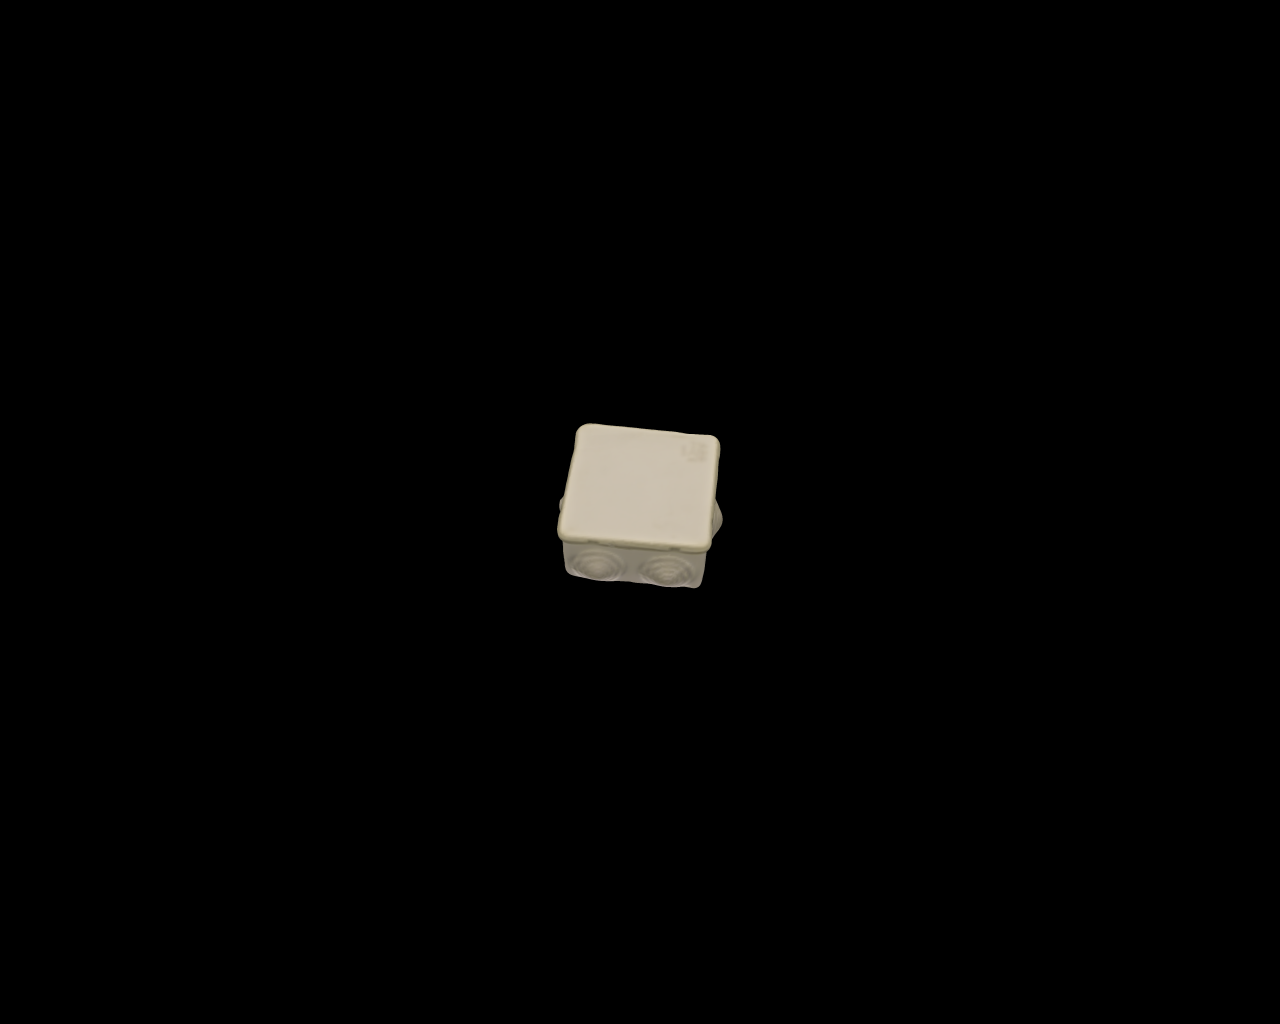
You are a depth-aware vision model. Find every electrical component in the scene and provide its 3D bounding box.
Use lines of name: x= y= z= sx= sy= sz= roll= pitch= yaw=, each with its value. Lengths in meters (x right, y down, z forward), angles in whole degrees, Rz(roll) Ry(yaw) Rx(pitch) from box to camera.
electrical component: x=0.001 y=-0.003 z=0.650 sx=0.100 sy=0.100 sz=0.048 roll=5 pitch=-37 yaw=4
